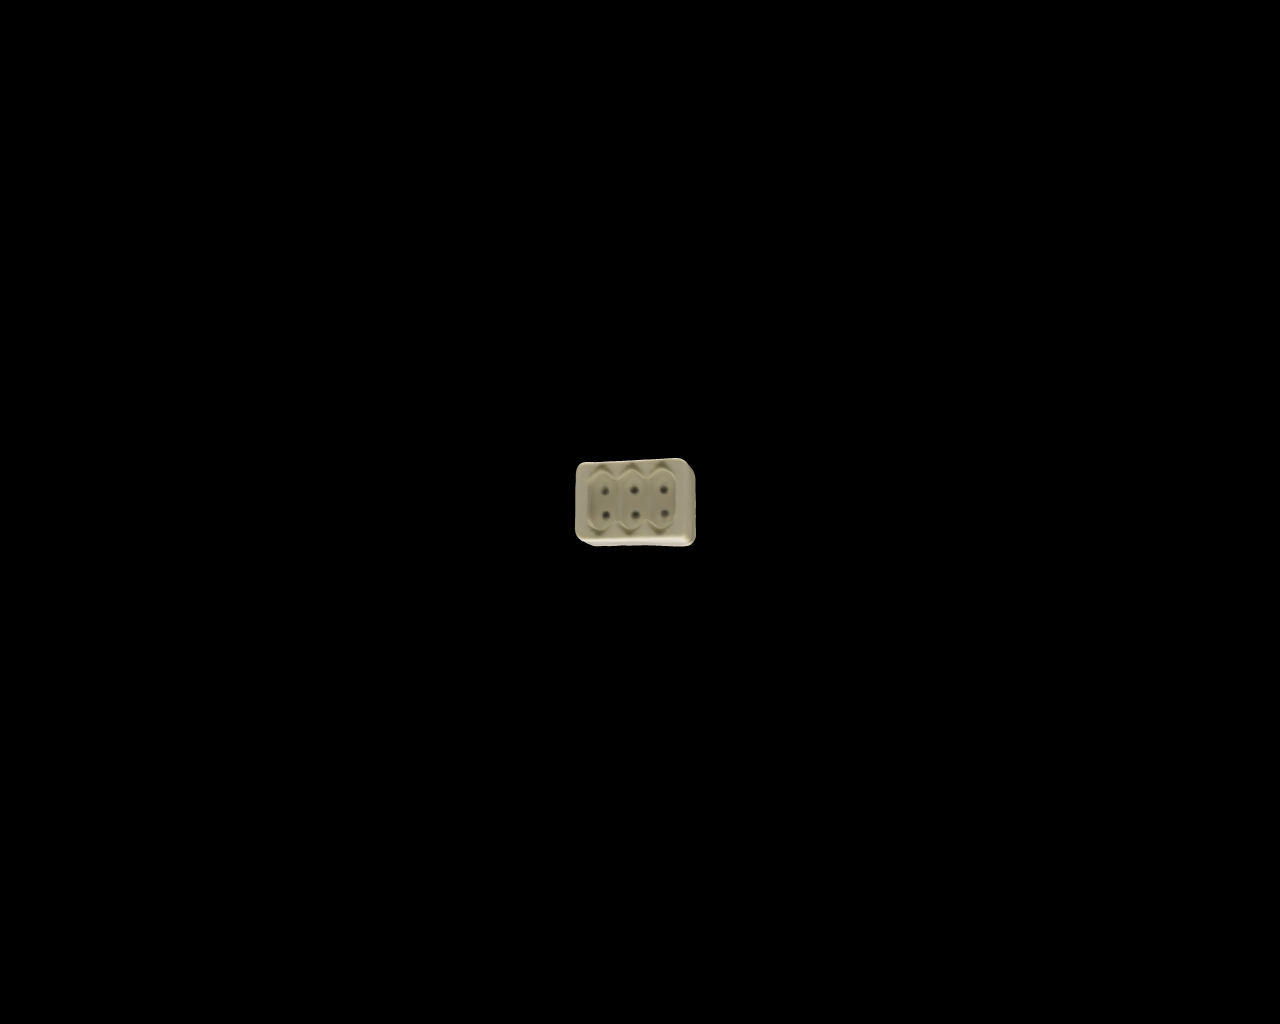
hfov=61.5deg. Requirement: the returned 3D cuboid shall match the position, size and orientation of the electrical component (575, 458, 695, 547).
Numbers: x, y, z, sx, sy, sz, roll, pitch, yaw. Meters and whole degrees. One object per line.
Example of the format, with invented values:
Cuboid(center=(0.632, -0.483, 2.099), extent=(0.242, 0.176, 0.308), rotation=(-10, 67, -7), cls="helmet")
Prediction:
Cuboid(center=(0.001, -0.003, 0.650), extent=(0.066, 0.047, 0.076), rotation=(-1, -7, 9), cls="electrical component")
